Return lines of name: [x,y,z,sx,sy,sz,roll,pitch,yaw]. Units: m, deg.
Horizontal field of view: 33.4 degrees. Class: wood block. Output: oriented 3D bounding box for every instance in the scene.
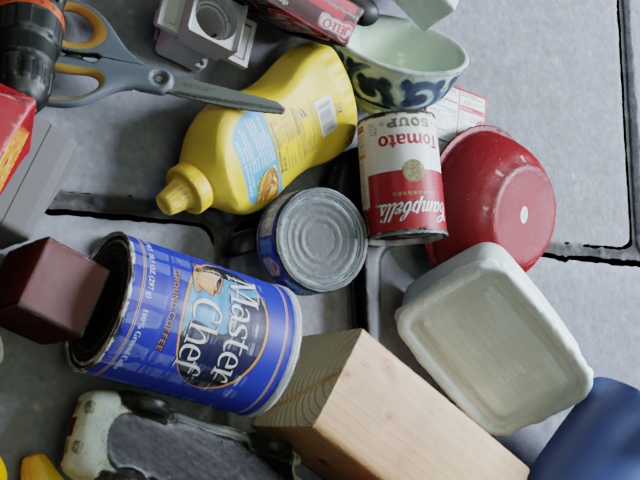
wood block: [0.061,0.170,0.868,0.206,0.091,0.090,41,62,-22]

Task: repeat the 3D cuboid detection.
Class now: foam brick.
foam brick: [-0.188,0.037,0.730,0.053,0.078,0.051,32,65,-28]

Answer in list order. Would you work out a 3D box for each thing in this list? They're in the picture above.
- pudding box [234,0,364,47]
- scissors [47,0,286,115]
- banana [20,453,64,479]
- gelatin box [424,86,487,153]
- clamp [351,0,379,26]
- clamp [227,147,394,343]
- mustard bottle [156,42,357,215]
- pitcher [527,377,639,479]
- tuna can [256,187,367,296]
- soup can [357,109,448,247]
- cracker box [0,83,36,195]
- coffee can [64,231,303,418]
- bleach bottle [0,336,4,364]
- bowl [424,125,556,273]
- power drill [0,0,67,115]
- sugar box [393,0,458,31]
pudding box: [-0.029,-0.194,0.856,0.090,0.114,0.039,26,94,-29]
scissors: [-0.129,-0.136,0.797,0.201,0.016,0.096,-3,71,-14]
banana: [-0.148,0.233,0.751,0.197,0.037,0.069,46,37,-22]
gelatin box: [0.116,-0.099,0.990,0.073,0.030,0.089,14,75,-31]
clamp: [-0.014,-0.264,0.920,0.171,0.039,0.120,32,39,-21]
clamp: [0.035,-0.004,0.913,0.164,0.036,0.209,49,61,-16]
mustard bottle: [-0.053,-0.075,0.848,0.191,0.058,0.096,-38,131,-32]
pitcher: [0.216,0.249,0.916,0.242,0.145,0.149,-47,130,-14]
tuna can: [-0.006,0.001,0.848,0.086,0.034,0.086,3,83,-28]
soup can: [0.067,-0.050,0.877,0.068,0.069,0.102,2,79,-34]
cracker box: [-0.287,-0.025,0.613,0.164,0.072,0.213,26,57,-5]
coffee can: [-0.098,0.063,0.770,0.140,0.103,0.103,21,71,-30]
bleach bottle: [-0.316,0.084,0.642,0.250,0.068,0.102,-13,72,-40]
bowl: [0.166,-0.024,0.970,0.161,0.055,0.162,-6,100,-41]
power drill: [-0.258,-0.174,0.702,0.187,0.057,0.184,19,45,-31]
sugar box: [0.095,-0.277,0.970,0.093,0.048,0.176,42,46,-20]
